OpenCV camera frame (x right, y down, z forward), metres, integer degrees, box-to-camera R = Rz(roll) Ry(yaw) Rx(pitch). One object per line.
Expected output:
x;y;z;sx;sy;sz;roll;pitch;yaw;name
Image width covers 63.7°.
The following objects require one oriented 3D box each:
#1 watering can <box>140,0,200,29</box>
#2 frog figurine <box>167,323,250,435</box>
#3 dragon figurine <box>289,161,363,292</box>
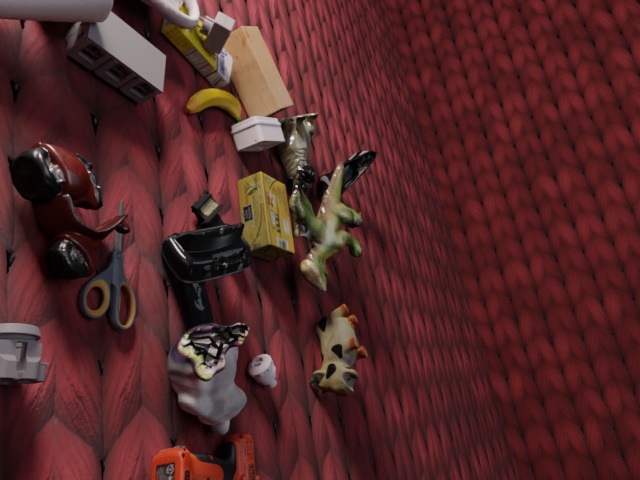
-0.345;-0.548;0.996;0.103;0.353;0.223;-37;-27;23;watering can
-0.171;0.215;0.800;0.123;0.156;0.140;8;33;1;frog figurine
0.004;-0.062;1.236;0.121;0.419;0.239;-13;-28;22;dragon figurine
